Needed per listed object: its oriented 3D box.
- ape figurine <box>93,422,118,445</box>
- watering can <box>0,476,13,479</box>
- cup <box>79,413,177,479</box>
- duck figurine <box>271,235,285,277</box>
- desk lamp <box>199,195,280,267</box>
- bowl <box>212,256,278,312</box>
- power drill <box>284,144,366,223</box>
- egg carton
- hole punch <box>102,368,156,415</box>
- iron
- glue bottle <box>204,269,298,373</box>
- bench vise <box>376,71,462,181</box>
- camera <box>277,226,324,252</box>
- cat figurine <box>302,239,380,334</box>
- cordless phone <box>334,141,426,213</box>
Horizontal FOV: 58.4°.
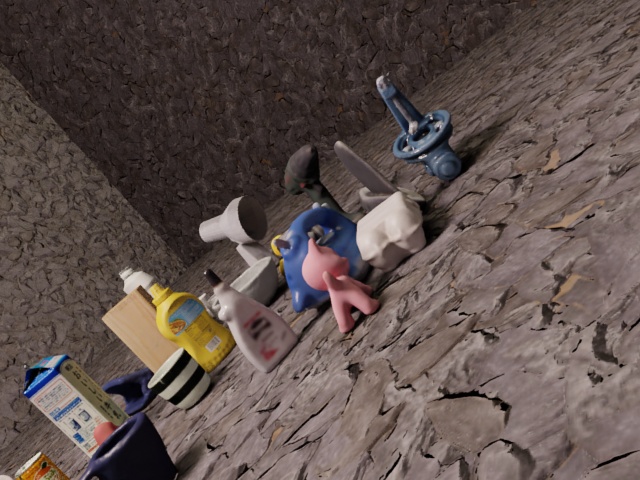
[{"bbox_3d":[-0.316,0.323,0.903,0.077,0.092,0.076,-37,11,17],"label":"ape figurine"},{"bbox_3d":[-0.556,0.447,0.953,0.173,0.194,0.101,-39,10,4],"label":"watering can"},{"bbox_3d":[-0.240,0.296,0.735,0.091,0.095,0.118,-27,17,52],"label":"cup"},{"bbox_3d":[-0.078,0.030,1.316,0.077,0.086,0.104,-36,11,23],"label":"duck figurine"},{"bbox_3d":[-0.204,0.010,1.497,0.203,0.213,0.118,-33,13,34],"label":"desk lamp"},{"bbox_3d":[-0.146,0.115,1.232,0.167,0.075,0.167,-39,10,9],"label":"bowl"},{"bbox_3d":[0.003,-0.108,1.265,0.076,0.208,0.229,-43,11,-17],"label":"power drill"},{"bbox_3d":[0.110,-0.014,0.873,0.107,0.069,0.150,-38,10,13],"label":"egg carton"},{"bbox_3d":[-0.411,0.320,1.263,0.108,0.091,0.101,-32,13,38],"label":"hole punch"},{"bbox_3d":[0.009,0.003,0.957,0.118,0.141,0.258,-34,12,30],"label":"iron"},{"bbox_3d":[-0.112,0.110,0.845,0.078,0.173,0.037,-46,12,-28],"label":"glue bottle"},{"bbox_3d":[0.166,-0.208,1.069,0.121,0.220,0.207,-41,10,-5],"label":"bench vise"},{"bbox_3d":[-0.010,0.001,1.151,0.137,0.101,0.143,-41,10,-6],"label":"camera"},{"bbox_3d":[0.016,0.053,0.788,0.067,0.118,0.127,-40,10,3],"label":"cat figurine"},{"bbox_3d":[0.093,-0.107,1.001,0.094,0.185,0.147,-39,10,5],"label":"cordless phone"}]
